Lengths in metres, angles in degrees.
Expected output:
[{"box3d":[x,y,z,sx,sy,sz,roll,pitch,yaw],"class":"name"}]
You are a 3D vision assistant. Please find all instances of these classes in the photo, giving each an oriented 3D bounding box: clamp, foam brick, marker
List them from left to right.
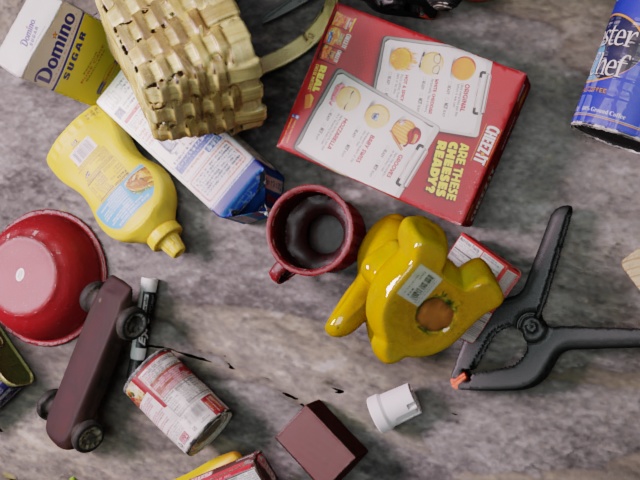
[{"box3d":[-0.201,0.102,1.201,0.020,0.020,0.121,9,90,17],"class":"marker"},{"box3d":[0.001,0.214,1.114,0.078,0.053,0.051,46,100,15],"class":"foam brick"},{"box3d":[0.059,-0.251,1.066,0.120,0.171,0.039,6,87,27],"class":"clamp"},{"box3d":[0.223,0.091,1.057,0.210,0.036,0.165,-45,67,11],"class":"clamp"}]

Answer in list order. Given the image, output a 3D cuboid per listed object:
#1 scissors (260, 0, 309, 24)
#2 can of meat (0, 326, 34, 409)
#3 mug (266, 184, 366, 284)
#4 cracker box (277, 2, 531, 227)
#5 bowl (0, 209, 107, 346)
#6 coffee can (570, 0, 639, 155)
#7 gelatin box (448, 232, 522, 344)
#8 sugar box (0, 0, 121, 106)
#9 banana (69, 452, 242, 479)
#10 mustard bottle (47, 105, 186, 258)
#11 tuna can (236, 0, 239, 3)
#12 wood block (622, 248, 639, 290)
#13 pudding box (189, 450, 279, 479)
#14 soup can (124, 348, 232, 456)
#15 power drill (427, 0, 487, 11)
[{"box3d":[0.020,-0.306,1.158,0.202,0.016,0.096,-13,81,16],"class":"scissors"},{"box3d":[-0.397,0.153,1.241,0.084,0.057,0.102,-42,76,14],"class":"can of meat"},{"box3d":[-0.007,0.001,1.114,0.093,0.081,0.117,42,99,15],"class":"mug"},{"box3d":[0.086,-0.128,1.099,0.214,0.072,0.164,24,96,16],"class":"cracker box"},{"box3d":[-0.329,0.042,1.226,0.162,0.055,0.162,-1,86,17],"class":"bowl"},{"box3d":[0.310,-0.158,1.013,0.103,0.102,0.140,21,93,17],"class":"coffee can"},{"box3d":[0.149,0.048,1.075,0.089,0.030,0.073,-56,43,7],"class":"gelatin box"},{"box3d":[-0.267,-0.203,1.157,0.048,0.176,0.093,33,96,16],"class":"sugar box"},{"box3d":[-0.172,0.274,1.161,0.198,0.069,0.037,-12,42,6],"class":"banana"},{"box3d":[-0.216,-0.054,1.194,0.096,0.058,0.192,-45,75,11],"class":"mustard bottle"},{"box3d":[-0.126,-0.297,1.193,0.086,0.033,0.086,-1,87,17],"class":"tuna can"},{"box3d":[0.330,0.031,0.942,0.091,0.206,0.090,-39,77,12],"class":"wood block"},{"box3d":[-0.077,0.287,1.121,0.090,0.039,0.113,-24,104,15],"class":"pudding box"},{"box3d":[-0.153,0.175,1.157,0.102,0.068,0.068,42,99,14],"class":"soup can"},{"box3d":[0.142,-0.293,1.030,0.057,0.187,0.184,9,88,16],"class":"power drill"}]
